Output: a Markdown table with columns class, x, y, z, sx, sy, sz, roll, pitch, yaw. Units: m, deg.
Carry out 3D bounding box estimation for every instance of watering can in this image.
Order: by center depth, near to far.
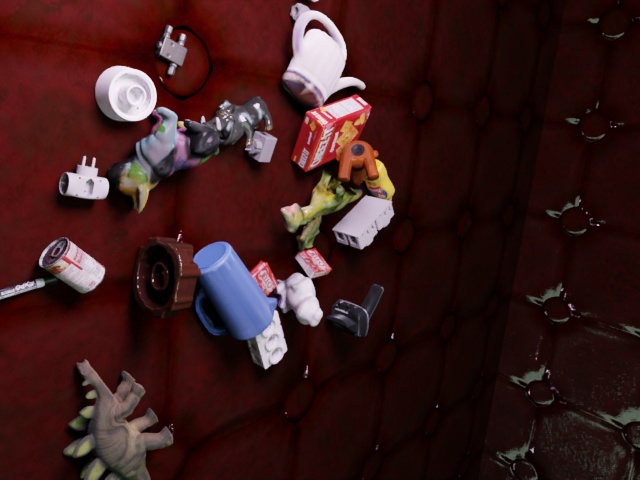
| class | x | y | z | sx | sy | sz | roll | pitch | yaw |
| --- | --- | --- | --- | --- | --- | --- | --- | --- | --- |
| watering can | 0.016 | -0.444 | 1.386 | 0.342 | 0.104 | 0.226 | 41 | 73 | -52 |

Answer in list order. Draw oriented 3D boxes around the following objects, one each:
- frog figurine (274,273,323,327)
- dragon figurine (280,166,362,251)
| class | x | y | z | sx | sy | sz | roll | pitch | yaw |
| --- | --- | --- | --- | --- | --- | --- | --- | --- | --- |
| frog figurine | -0.043 | 0.170 | 1.470 | 0.124 | 0.160 | 0.135 | -16 | 115 | -47 |
| dragon figurine | 0.005 | -0.076 | 1.508 | 0.241 | 0.123 | 0.409 | -55 | 159 | 10 |
